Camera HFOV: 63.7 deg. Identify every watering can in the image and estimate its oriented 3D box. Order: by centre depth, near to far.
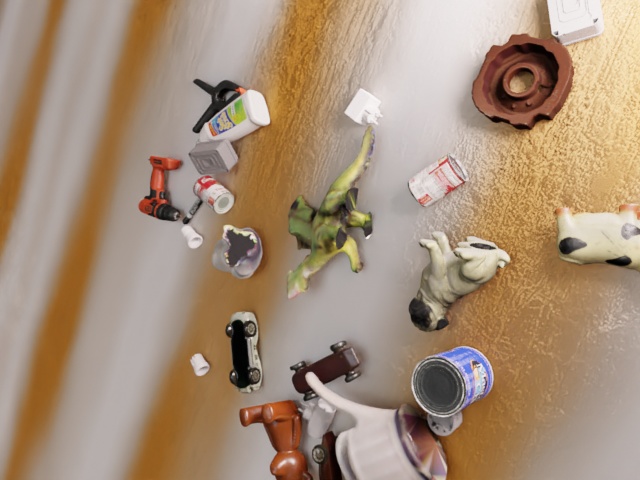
[{"bbox_3d":[0.111,0.395,1.030,0.221,0.104,0.351,-36,73,27],"label":"watering can"}]

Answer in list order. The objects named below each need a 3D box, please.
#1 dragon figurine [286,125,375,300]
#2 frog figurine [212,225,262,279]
[{"bbox_3d":[0.004,-0.059,1.182,0.243,0.121,0.413,6,80,44],"label":"dragon figurine"},{"bbox_3d":[-0.216,0.039,1.338,0.139,0.124,0.156,61,155,14],"label":"frog figurine"}]
